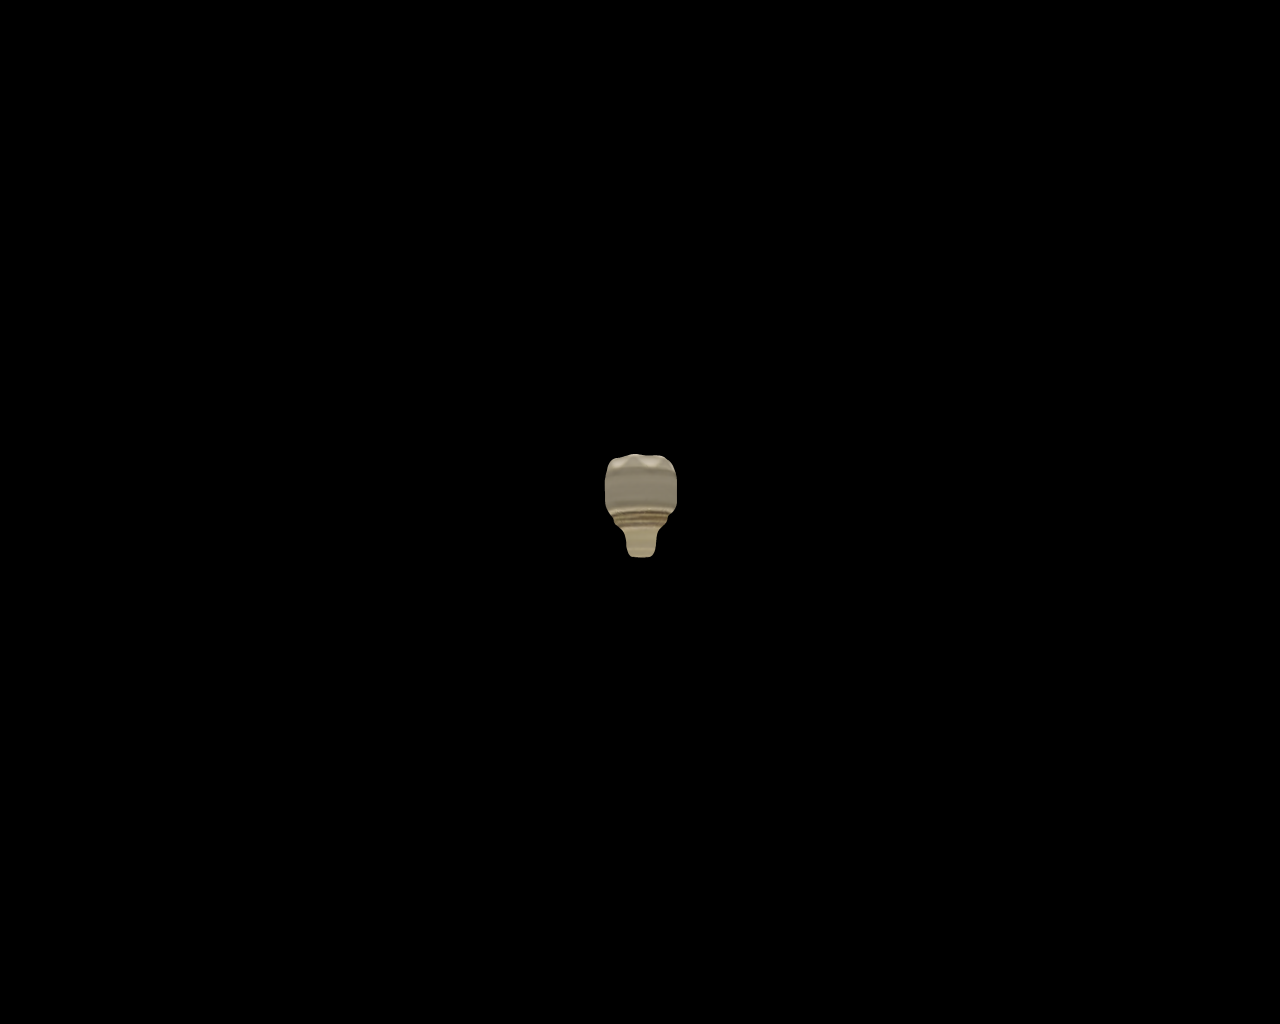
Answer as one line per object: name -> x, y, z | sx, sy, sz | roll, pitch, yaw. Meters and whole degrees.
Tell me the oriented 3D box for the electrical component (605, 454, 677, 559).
electrical component -> 0.001, -0.003, 0.650 | 0.043, 0.062, 0.043 | 0, -6, 0
